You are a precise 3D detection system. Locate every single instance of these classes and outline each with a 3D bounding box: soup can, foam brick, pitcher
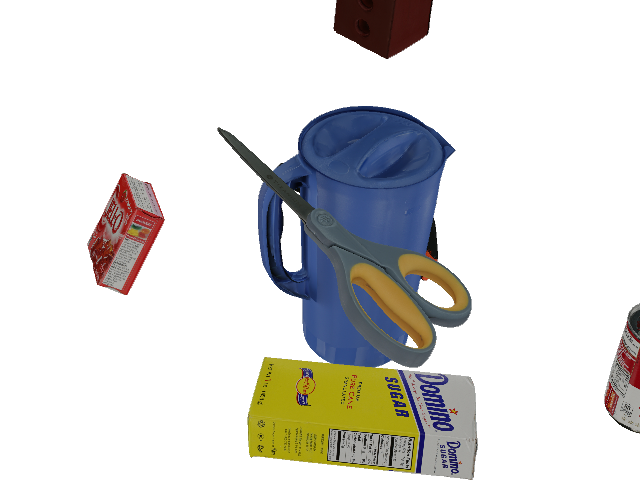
[{"bbox_3d":[0.296,0.114,0.949,0.068,0.102,0.068,3,35,-2],"label":"soup can"},{"bbox_3d":[0.047,-0.179,0.754,0.053,0.078,0.051,32,51,25],"label":"foam brick"},{"bbox_3d":[0.031,0.006,1.014,0.149,0.243,0.144,15,40,14],"label":"pitcher"}]

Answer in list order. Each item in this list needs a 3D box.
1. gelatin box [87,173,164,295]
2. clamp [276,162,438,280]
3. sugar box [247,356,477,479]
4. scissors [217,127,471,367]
[{"bbox_3d":[-0.163,-0.007,0.887,0.030,0.073,0.089,23,15,-25],"label":"gelatin box"},{"bbox_3d":[0.056,-0.036,1.201,0.164,0.210,0.036,-14,-37,-23],"label":"clamp"},{"bbox_3d":[0.035,0.139,0.850,0.176,0.048,0.093,2,25,5],"label":"sugar box"},{"bbox_3d":[0.020,-0.005,0.658,0.096,0.202,0.016,-7,-40,-37],"label":"scissors"}]
